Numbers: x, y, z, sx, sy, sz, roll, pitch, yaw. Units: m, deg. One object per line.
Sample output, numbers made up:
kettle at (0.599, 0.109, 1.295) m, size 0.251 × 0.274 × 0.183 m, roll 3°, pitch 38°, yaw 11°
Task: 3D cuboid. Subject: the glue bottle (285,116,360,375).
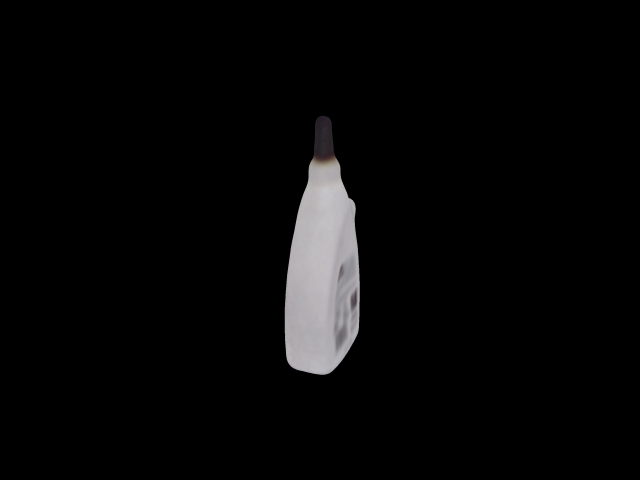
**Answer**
glue bottle at (0.004, 0.001, 0.400) m, size 0.037 × 0.173 × 0.078 m, roll 7°, pitch 20°, yaw 21°
